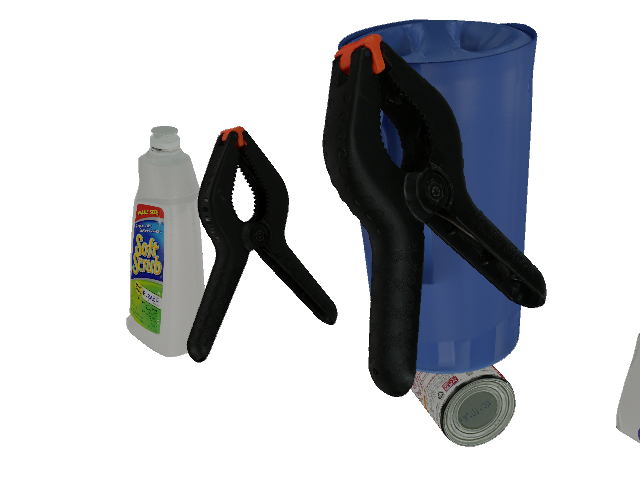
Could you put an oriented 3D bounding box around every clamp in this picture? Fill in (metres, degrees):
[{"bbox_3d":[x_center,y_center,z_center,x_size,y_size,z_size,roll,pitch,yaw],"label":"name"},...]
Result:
[{"bbox_3d":[-0.057,0.000,0.994,0.164,0.210,0.036,-4,0,-38],"label":"clamp"},{"bbox_3d":[0.041,-0.012,0.525,0.039,0.171,0.120,-18,16,49],"label":"clamp"}]

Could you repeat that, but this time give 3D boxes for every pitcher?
[{"bbox_3d":[0.081,-0.028,0.754,0.149,0.243,0.145,-10,23,-12],"label":"pitcher"}]

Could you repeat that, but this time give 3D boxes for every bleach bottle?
[{"bbox_3d":[-0.170,-0.004,1.159,0.067,0.251,0.103,-18,32,-35],"label":"bleach bottle"}]

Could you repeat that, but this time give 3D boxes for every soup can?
[{"bbox_3d":[0.111,0.116,0.892,0.068,0.068,0.102,0,24,-21],"label":"soup can"}]

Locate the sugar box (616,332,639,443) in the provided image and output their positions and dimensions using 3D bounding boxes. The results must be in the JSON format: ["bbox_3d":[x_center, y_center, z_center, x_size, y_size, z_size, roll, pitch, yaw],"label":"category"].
[{"bbox_3d":[0.305,0.138,0.775,0.048,0.093,0.176,-22,38,-40],"label":"sugar box"}]
